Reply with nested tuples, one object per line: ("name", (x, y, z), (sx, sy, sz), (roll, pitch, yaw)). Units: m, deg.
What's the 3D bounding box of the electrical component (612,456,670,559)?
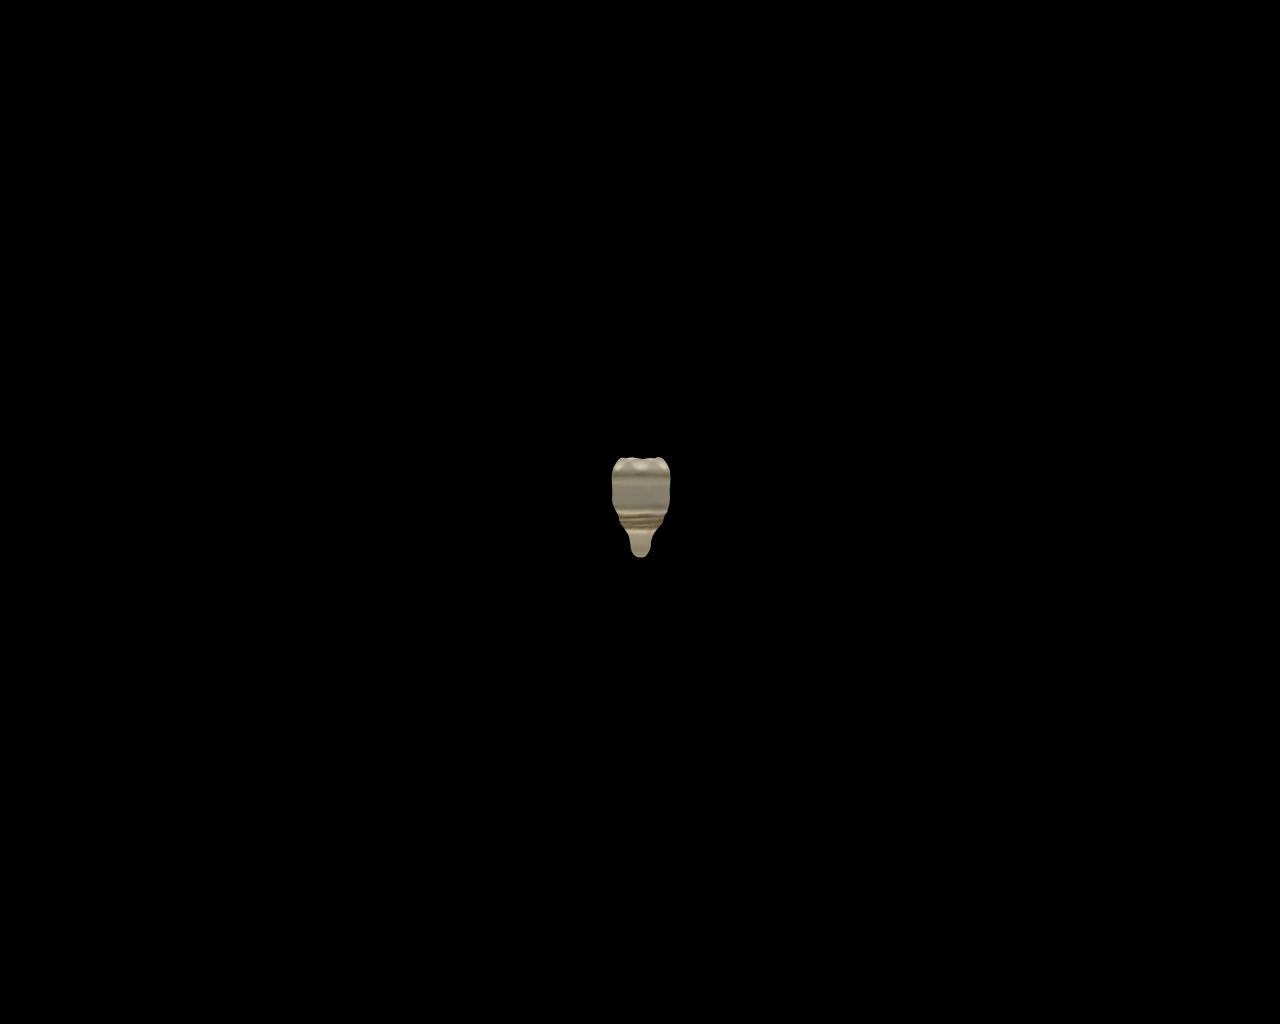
("electrical component", (0.001, -0.003, 0.650), (0.035, 0.061, 0.035), (0, 0, 0))
